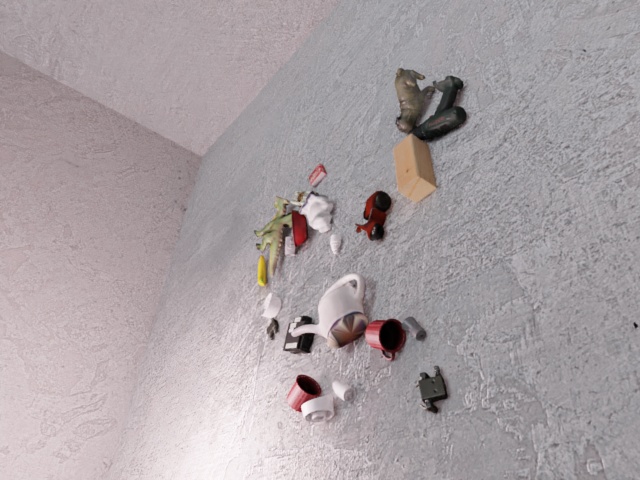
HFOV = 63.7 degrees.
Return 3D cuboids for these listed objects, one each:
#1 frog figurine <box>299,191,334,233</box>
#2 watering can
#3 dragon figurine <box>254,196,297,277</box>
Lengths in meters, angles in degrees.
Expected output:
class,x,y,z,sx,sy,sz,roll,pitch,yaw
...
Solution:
class,x,y,z,sx,sy,sz,roll,pitch,yaw
frog figurine,0.006,-0.106,2.101,0.136,0.122,0.161,-48,66,10
watering can,0.038,0.261,1.673,0.344,0.103,0.229,-48,31,18
dragon figurine,-0.170,-0.043,2.326,0.240,0.121,0.420,-40,42,21
